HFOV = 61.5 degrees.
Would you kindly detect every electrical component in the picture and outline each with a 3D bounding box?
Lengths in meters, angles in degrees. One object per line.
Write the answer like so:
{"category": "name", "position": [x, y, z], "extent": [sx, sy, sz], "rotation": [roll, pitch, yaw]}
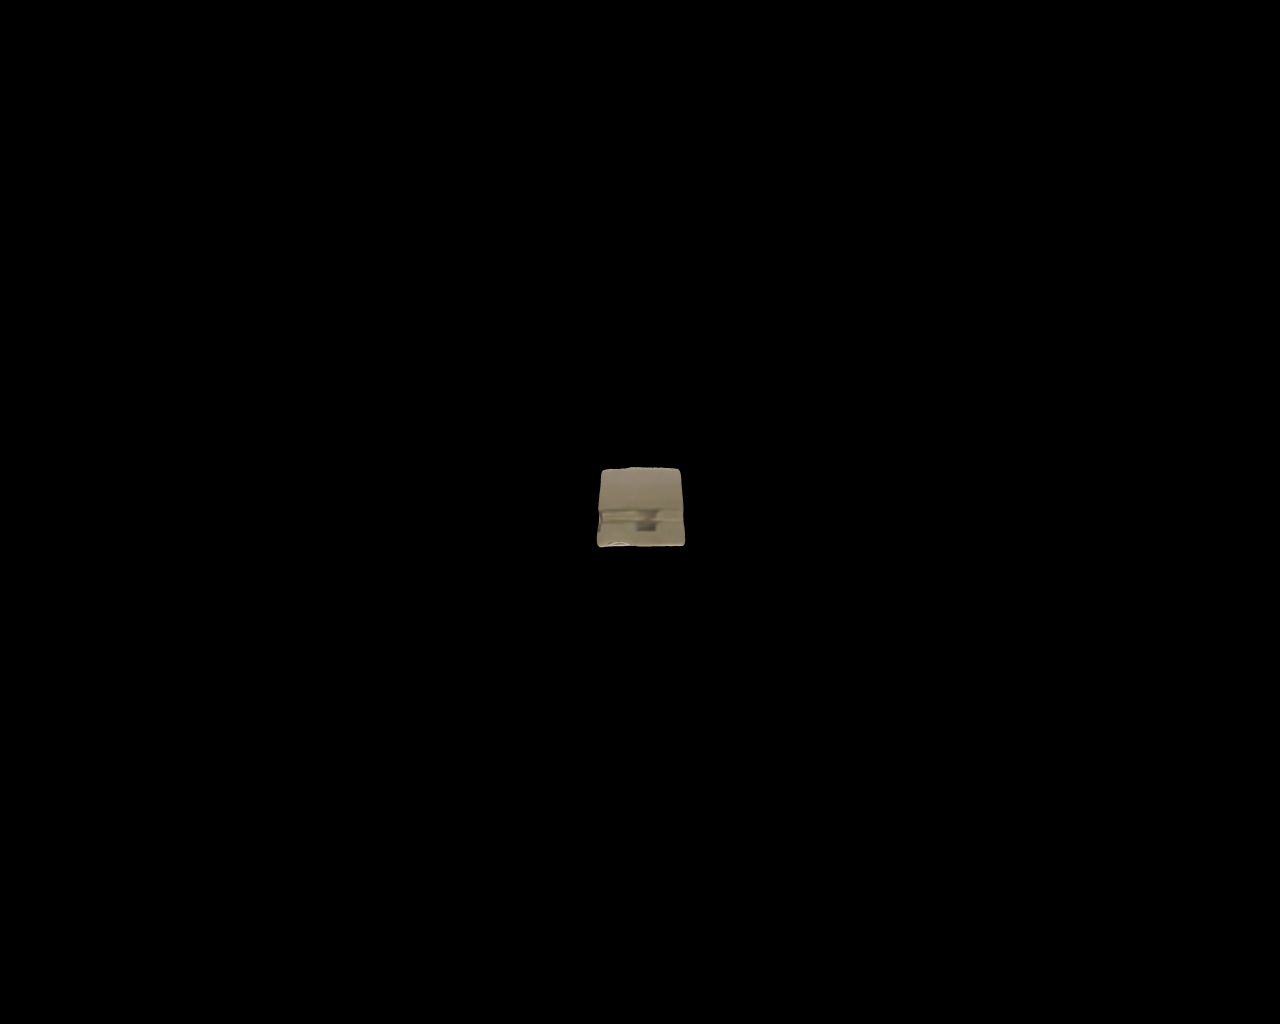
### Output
{"category": "electrical component", "position": [0.001, -0.003, 0.650], "extent": [0.055, 0.047, 0.055], "rotation": [0, -2, 0]}
